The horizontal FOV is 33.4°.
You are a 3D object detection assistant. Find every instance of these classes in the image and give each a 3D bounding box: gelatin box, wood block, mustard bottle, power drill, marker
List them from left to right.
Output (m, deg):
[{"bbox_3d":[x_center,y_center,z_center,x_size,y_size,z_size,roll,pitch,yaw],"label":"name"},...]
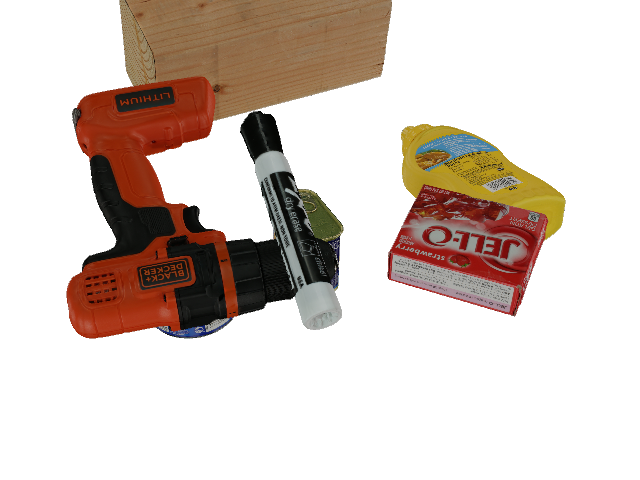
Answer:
[{"bbox_3d":[-0.094,-0.027,0.755,0.184,0.188,0.057,-10,-32,-10],"label":"power drill"},{"bbox_3d":[-0.054,-0.172,0.898,0.205,0.090,0.091,-17,-36,-18],"label":"wood block"},{"bbox_3d":[-0.016,-0.013,0.515,0.020,0.121,0.020,-15,-29,-9],"label":"marker"},{"bbox_3d":[0.131,-0.058,0.984,0.096,0.058,0.192,-18,38,-21],"label":"mustard bottle"},{"bbox_3d":[0.097,0.004,0.702,0.089,0.030,0.073,15,46,16],"label":"gelatin box"}]

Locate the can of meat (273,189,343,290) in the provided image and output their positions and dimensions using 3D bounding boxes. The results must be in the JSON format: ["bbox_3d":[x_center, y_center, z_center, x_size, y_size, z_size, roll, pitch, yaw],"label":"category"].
[{"bbox_3d":[-0.017,0.004,1.218,0.057,0.084,0.102,-15,39,-21],"label":"can of meat"}]

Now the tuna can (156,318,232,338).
[{"bbox_3d":[-0.116,0.047,0.957,0.086,0.034,0.086,-2,42,1],"label":"tuna can"}]
